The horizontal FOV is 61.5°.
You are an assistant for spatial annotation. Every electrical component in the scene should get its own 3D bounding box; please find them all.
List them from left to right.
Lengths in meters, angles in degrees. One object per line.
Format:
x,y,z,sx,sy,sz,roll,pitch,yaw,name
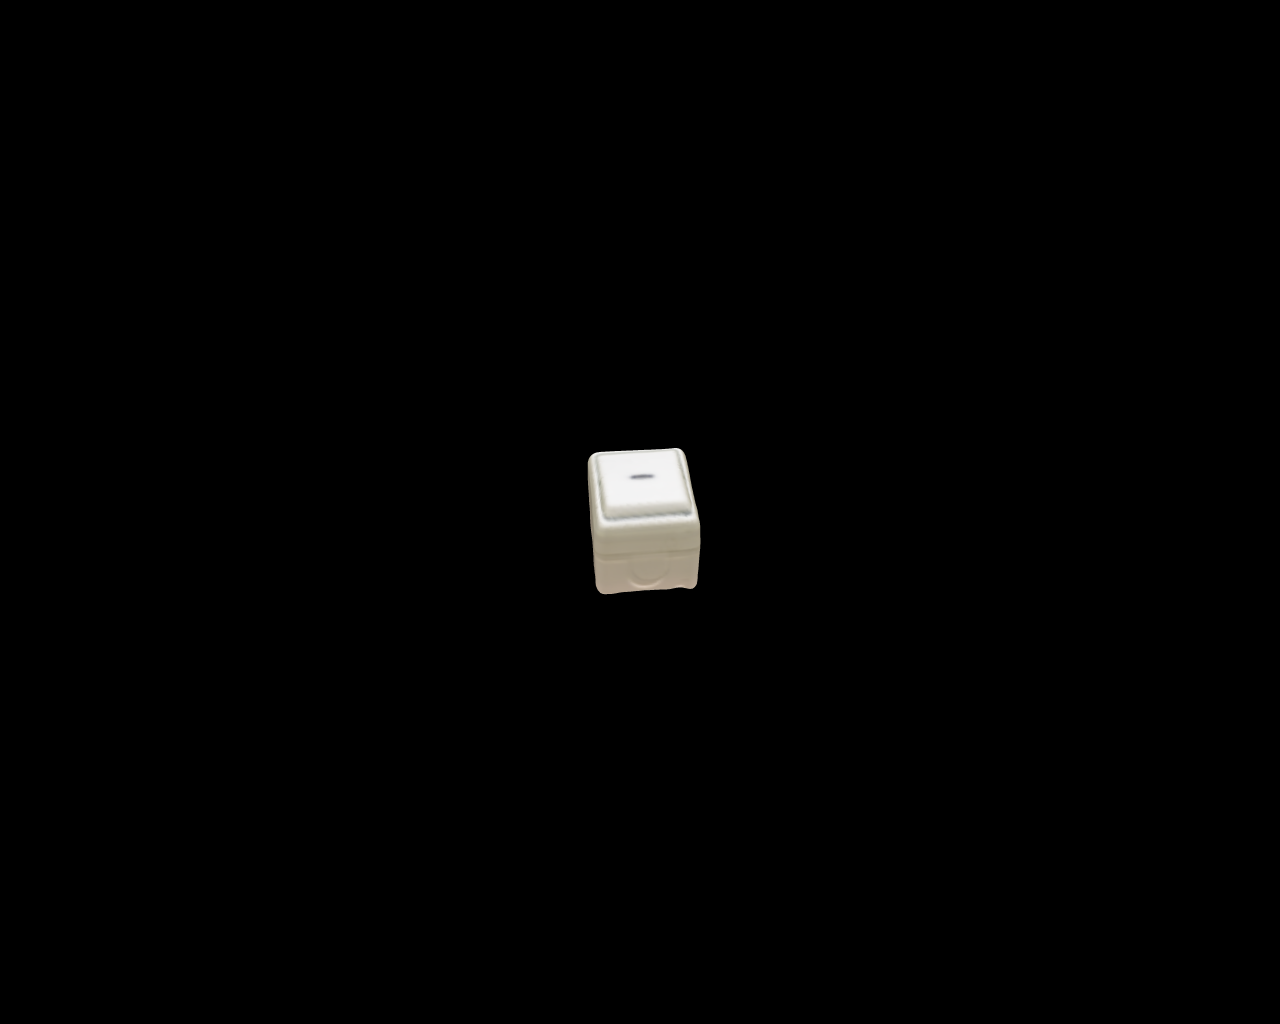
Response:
0.001,-0.003,0.650,0.062,0.061,0.096,-3,37,-4,electrical component
